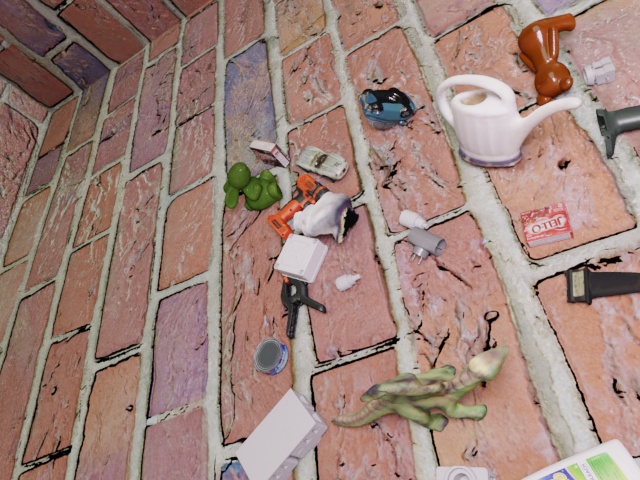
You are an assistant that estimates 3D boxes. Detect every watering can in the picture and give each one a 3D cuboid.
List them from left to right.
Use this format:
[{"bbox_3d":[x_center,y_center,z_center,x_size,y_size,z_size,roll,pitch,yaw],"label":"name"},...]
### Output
[{"bbox_3d":[0.401,-0.253,1.132,0.105,0.219,0.351,-42,43,-19],"label":"watering can"}]

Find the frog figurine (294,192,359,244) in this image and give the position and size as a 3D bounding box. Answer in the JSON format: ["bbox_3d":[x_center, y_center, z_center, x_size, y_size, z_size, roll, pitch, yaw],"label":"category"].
[{"bbox_3d":[0.004,-0.067,1.336,0.160,0.120,0.140,15,63,24],"label":"frog figurine"}]

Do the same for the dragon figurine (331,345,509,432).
[{"bbox_3d":[0.154,0.279,0.940,0.407,0.239,0.125,-24,55,19],"label":"dragon figurine"}]
